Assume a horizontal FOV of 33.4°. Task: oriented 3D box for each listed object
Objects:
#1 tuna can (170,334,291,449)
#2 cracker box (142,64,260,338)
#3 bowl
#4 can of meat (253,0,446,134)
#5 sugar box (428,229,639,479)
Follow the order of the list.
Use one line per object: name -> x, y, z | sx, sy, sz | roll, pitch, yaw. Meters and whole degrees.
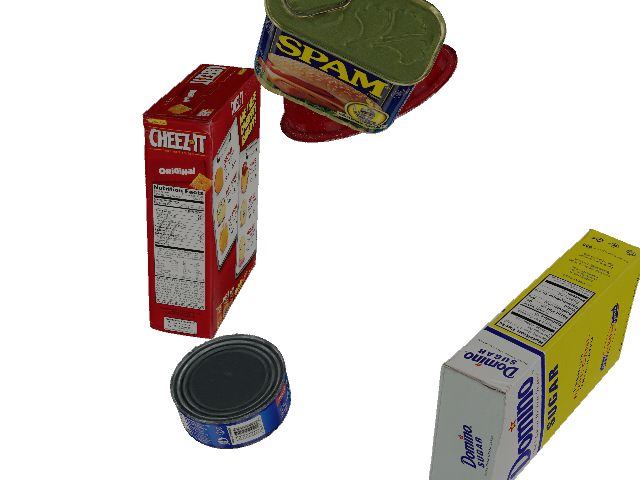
tuna can -> -0.065, 0.111, 0.785 | 0.086, 0.034, 0.086 | -7, 40, 6
cracker box -> -0.110, -0.041, 1.006 | 0.072, 0.214, 0.164 | 7, 26, 10
bowl -> 0.030, -0.148, 0.897 | 0.162, 0.055, 0.162 | -21, 27, 11
can of meat -> 0.013, -0.114, 0.635 | 0.102, 0.057, 0.084 | 25, -20, -2
sugar box -> 0.132, 0.073, 0.637 | 0.048, 0.093, 0.175 | 23, 40, 28
